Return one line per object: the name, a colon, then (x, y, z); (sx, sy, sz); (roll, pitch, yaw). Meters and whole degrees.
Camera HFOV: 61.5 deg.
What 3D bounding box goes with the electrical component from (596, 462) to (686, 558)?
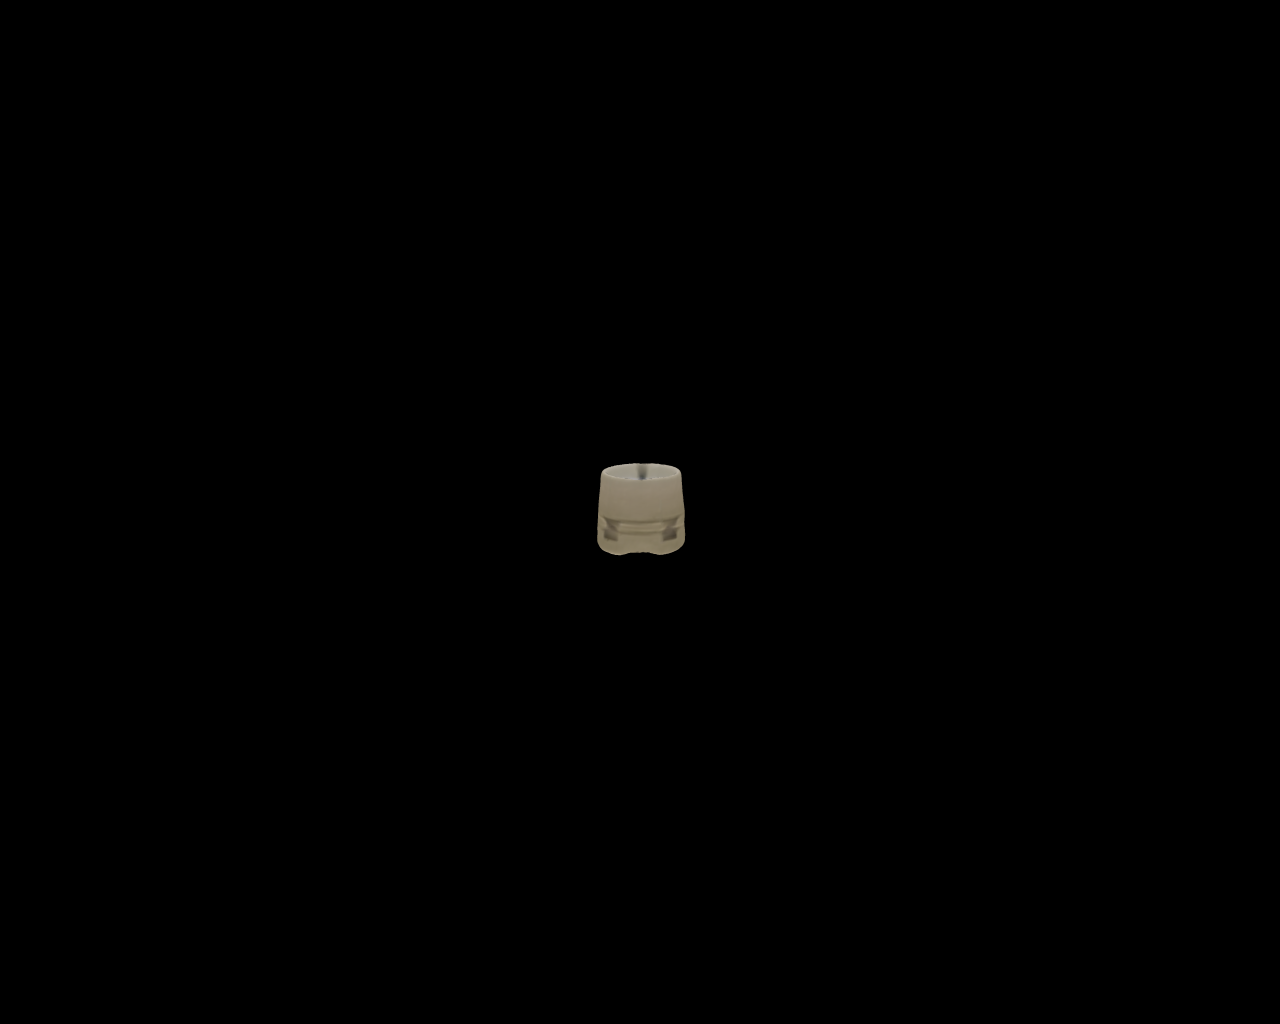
electrical component: (0.001, -0.003, 0.650); (0.055, 0.047, 0.055); (0, 14, 0)
